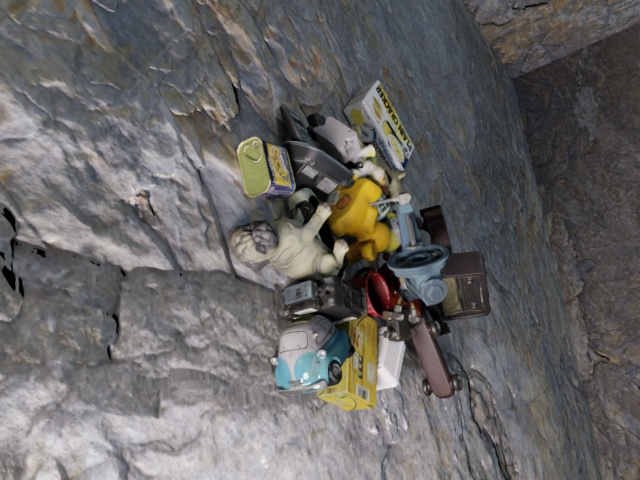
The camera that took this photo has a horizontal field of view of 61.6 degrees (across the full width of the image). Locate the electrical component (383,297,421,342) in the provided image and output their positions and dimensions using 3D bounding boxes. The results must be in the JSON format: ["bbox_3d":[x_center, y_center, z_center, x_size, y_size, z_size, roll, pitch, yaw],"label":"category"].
[{"bbox_3d":[0.157,0.156,1.040,0.102,0.045,0.078,27,54,-51],"label":"electrical component"}]

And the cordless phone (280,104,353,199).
[{"bbox_3d":[-0.022,-0.187,1.093,0.146,0.089,0.184,26,34,-48],"label":"cordless phone"}]

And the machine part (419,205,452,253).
[{"bbox_3d":[0.316,-0.010,1.456,0.179,0.056,0.179,-14,91,-82],"label":"machine part"}]

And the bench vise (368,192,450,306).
[{"bbox_3d":[0.185,0.016,1.063,0.224,0.129,0.240,-80,155,-71],"label":"bench vise"}]

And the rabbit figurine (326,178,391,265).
[{"bbox_3d":[0.094,-0.025,1.128,0.173,0.122,0.162,41,47,-41],"label":"rabbit figurine"}]

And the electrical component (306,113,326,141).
[{"bbox_3d":[-0.003,-0.251,1.193,0.094,0.021,0.063,-1,74,-55],"label":"electrical component"}]

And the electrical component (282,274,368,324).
[{"bbox_3d":[0.002,0.106,0.926,0.134,0.115,0.058,27,50,-49],"label":"electrical component"}]

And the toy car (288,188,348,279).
[{"bbox_3d":[-0.002,-0.003,1.034,0.073,0.056,0.201,-32,102,-63],"label":"toy car"}]

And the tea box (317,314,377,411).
[{"bbox_3d":[0.053,0.214,0.986,0.098,0.068,0.170,40,42,-39],"label":"tea box"}]

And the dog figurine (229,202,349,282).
[{"bbox_3d":[-0.058,0.034,0.910,0.190,0.121,0.172,-29,94,-43],"label":"dog figurine"}]

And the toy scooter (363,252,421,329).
[{"bbox_3d":[0.166,0.106,1.203,0.183,0.075,0.135,42,45,-27],"label":"toy scooter"}]

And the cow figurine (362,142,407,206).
[{"bbox_3d":[0.139,-0.157,1.303,0.194,0.086,0.127,48,45,-30],"label":"cow figurine"}]

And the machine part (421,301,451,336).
[{"bbox_3d":[0.285,0.178,1.359,0.138,0.039,0.084,62,2,-17],"label":"machine part"}]

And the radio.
[{"bbox_3d":[0.366,0.122,1.385,0.229,0.131,0.073,62,26,-51],"label":"radio"}]

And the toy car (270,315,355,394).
[{"bbox_3d":[-0.013,0.174,0.870,0.161,0.109,0.102,-39,111,-58],"label":"toy car"}]

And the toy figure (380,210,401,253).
[{"bbox_3d":[0.179,-0.023,1.290,0.082,0.089,0.180,36,24,4],"label":"toy figure"}]

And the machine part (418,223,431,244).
[{"bbox_3d":[0.235,0.058,1.331,0.079,0.079,0.243,44,40,-35],"label":"machine part"}]

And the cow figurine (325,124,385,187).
[{"bbox_3d":[0.072,-0.168,1.152,0.068,0.098,0.167,74,-8,-51],"label":"cow figurine"}]

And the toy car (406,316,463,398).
[{"bbox_3d":[0.259,0.270,1.245,0.053,0.089,0.202,-24,92,-58],"label":"toy car"}]
